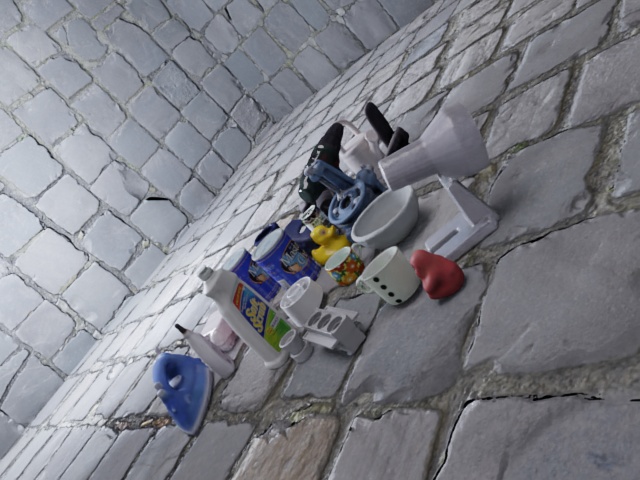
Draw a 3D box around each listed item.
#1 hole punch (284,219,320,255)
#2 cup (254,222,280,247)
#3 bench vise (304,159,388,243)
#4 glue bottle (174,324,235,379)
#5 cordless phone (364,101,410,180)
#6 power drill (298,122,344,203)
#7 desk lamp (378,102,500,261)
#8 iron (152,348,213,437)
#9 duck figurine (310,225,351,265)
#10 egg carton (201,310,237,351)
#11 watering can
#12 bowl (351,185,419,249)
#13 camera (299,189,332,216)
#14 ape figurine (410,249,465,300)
[{"bbox_3d":[-0.038,-0.017,1.536,0.101,0.091,0.109,-31,23,36],"label":"hole punch"},{"bbox_3d":[-0.133,0.018,1.659,0.091,0.095,0.118,-31,23,36],"label":"cup"},{"bbox_3d":[0.057,-0.121,1.353,0.121,0.220,0.207,-34,21,29],"label":"bench vise"},{"bbox_3d":[-0.271,0.249,1.331,0.037,0.173,0.078,-45,19,-1],"label":"glue bottle"},{"bbox_3d":[0.162,-0.258,1.479,0.094,0.185,0.147,-31,23,35],"label":"cordless phone"},{"bbox_3d":[0.050,-0.159,1.468,0.075,0.209,0.230,-15,35,56],"label":"power drill"},{"bbox_3d":[0.214,-0.096,0.974,0.203,0.214,0.118,-41,19,12],"label":"desk lamp"},{"bbox_3d":[-0.335,0.340,1.324,0.118,0.142,0.258,-45,18,1],"label":"iron"},{"bbox_3d":[0.013,0.005,1.390,0.104,0.086,0.077,-35,21,27],"label":"duck figurine"},{"bbox_3d":[-0.254,0.233,1.494,0.107,0.069,0.150,-33,21,31],"label":"egg carton"},{"bbox_3d":[0.106,-0.255,1.579,0.172,0.194,0.101,-29,24,39],"label":"watering can"},{"bbox_3d":[0.150,-0.037,1.205,0.167,0.075,0.167,-39,19,17],"label":"bowl"},{"bbox_3d":[0.005,-0.109,1.628,0.143,0.101,0.136,-40,19,13],"label":"camera"},{"bbox_3d":[0.181,0.050,0.925,0.076,0.092,0.078,-21,30,51],"label":"ape figurine"}]
